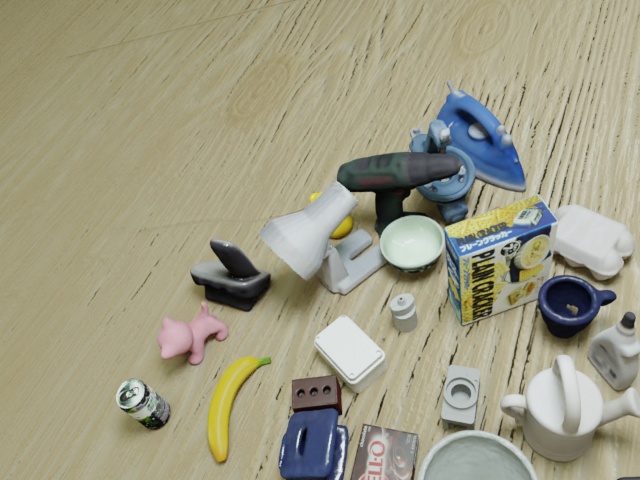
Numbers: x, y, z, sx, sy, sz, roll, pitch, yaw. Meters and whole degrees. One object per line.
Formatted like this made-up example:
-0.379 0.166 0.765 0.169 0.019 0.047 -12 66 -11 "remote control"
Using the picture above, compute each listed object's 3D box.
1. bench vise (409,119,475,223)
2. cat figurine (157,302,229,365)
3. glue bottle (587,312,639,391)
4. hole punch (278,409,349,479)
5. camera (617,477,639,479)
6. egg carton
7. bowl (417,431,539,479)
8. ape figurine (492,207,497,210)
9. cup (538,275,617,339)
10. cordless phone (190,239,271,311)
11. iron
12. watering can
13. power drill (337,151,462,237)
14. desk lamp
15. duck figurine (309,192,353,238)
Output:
0.212 -0.160 1.110 0.121 0.220 0.206 -35 52 -12 "bench vise"
-0.242 0.169 1.045 0.067 0.118 0.128 29 65 32 "cat figurine"
0.438 0.153 0.838 0.037 0.173 0.078 -24 51 -4 "glue bottle"
-0.014 0.321 0.883 0.101 0.091 0.108 -1 53 14 "hole punch"
0.389 0.381 0.723 0.143 0.101 0.137 -8 52 9 "camera"
0.469 0.002 1.013 0.149 0.069 0.107 31 66 32 "egg carton"
0.221 0.360 0.801 0.167 0.075 0.167 -7 52 10 "bowl"
0.326 -0.025 1.058 0.077 0.092 0.076 3 54 18 "ape figurine"
0.411 0.115 0.926 0.117 0.095 0.091 -10 51 8 "cup"
-0.185 0.043 1.082 0.147 0.185 0.094 8 56 21 "cordless phone"
0.334 -0.219 1.173 0.119 0.142 0.257 -31 52 -10 "iron"
0.345 0.226 0.794 0.173 0.194 0.100 -19 51 0 "watering can"
0.152 -0.085 1.076 0.229 0.209 0.075 4 55 18 "power drill"
0.010 0.004 1.042 0.203 0.214 0.117 -36 53 -13 "desk lamp"
0.018 -0.059 1.171 0.077 0.086 0.104 -42 54 -17 "duck figurine"
